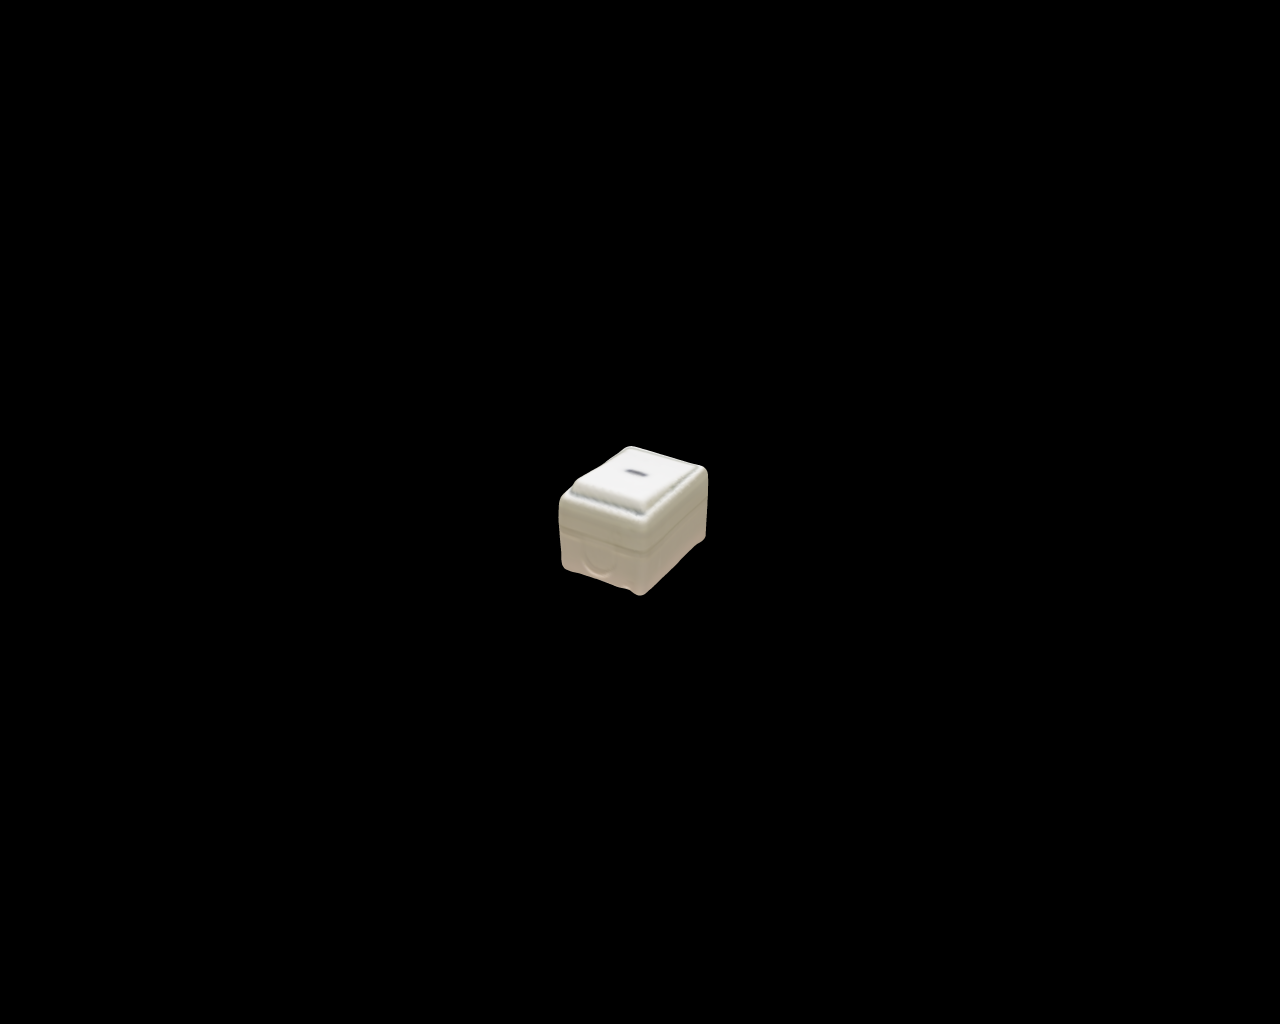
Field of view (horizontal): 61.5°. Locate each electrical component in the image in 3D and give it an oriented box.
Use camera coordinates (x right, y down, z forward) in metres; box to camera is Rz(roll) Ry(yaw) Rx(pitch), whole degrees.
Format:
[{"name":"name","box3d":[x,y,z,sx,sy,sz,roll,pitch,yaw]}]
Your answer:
[{"name":"electrical component","box3d":[0.001,-0.003,0.650,0.062,0.061,0.096,18,36,27]}]
